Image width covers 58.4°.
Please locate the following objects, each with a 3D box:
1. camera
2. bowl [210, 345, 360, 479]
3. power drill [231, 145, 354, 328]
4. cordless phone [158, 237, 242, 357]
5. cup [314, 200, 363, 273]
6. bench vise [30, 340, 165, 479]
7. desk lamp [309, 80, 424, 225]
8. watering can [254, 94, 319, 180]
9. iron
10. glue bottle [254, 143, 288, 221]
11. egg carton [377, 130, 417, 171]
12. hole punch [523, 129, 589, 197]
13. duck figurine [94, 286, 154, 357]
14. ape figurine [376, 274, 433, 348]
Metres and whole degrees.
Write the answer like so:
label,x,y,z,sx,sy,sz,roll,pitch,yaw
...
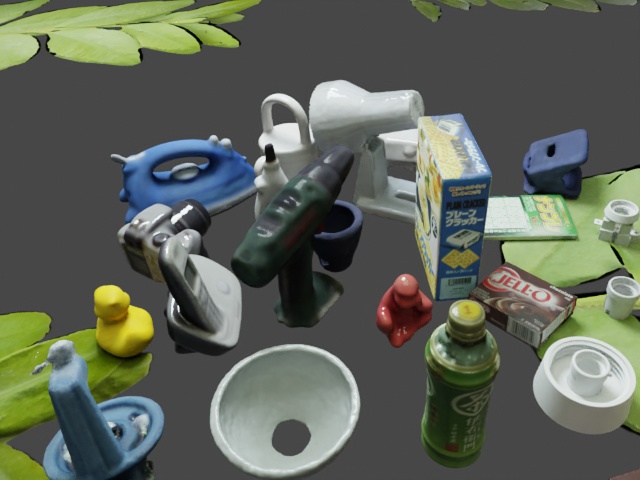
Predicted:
label,x,y,z,sx,sy,sz,roll,pitch,yaw
camera,-0.227,-0.009,0.902,0.142,0.101,0.137,20,47,27
bowl,-0.036,0.205,0.650,0.167,0.075,0.167,-3,41,3
power drill,-0.022,0.008,0.774,0.075,0.209,0.230,21,47,28
cordless phone,-0.164,0.051,0.759,0.094,0.185,0.147,-8,41,-1
cup,0.008,0.003,0.863,0.117,0.095,0.091,-6,41,0
bench vise,-0.199,0.208,0.554,0.122,0.220,0.206,-30,46,-25
desk lamp,0.093,-0.154,0.944,0.202,0.214,0.118,14,45,23
watering can,-0.052,-0.167,0.992,0.100,0.194,0.173,7,42,15
iron,-0.227,-0.119,0.998,0.259,0.142,0.118,-19,42,-15
glue bottle,-0.071,-0.077,0.906,0.078,0.173,0.037,-17,42,-13
egg carton,0.178,-0.176,1.071,0.150,0.069,0.107,10,43,18
hole punch,0.401,-0.135,0.979,0.101,0.091,0.109,9,43,17
duck figurine,-0.278,0.104,0.788,0.078,0.086,0.104,-31,46,-26
ape figurine,0.111,0.085,0.758,0.077,0.092,0.076,-4,41,3
